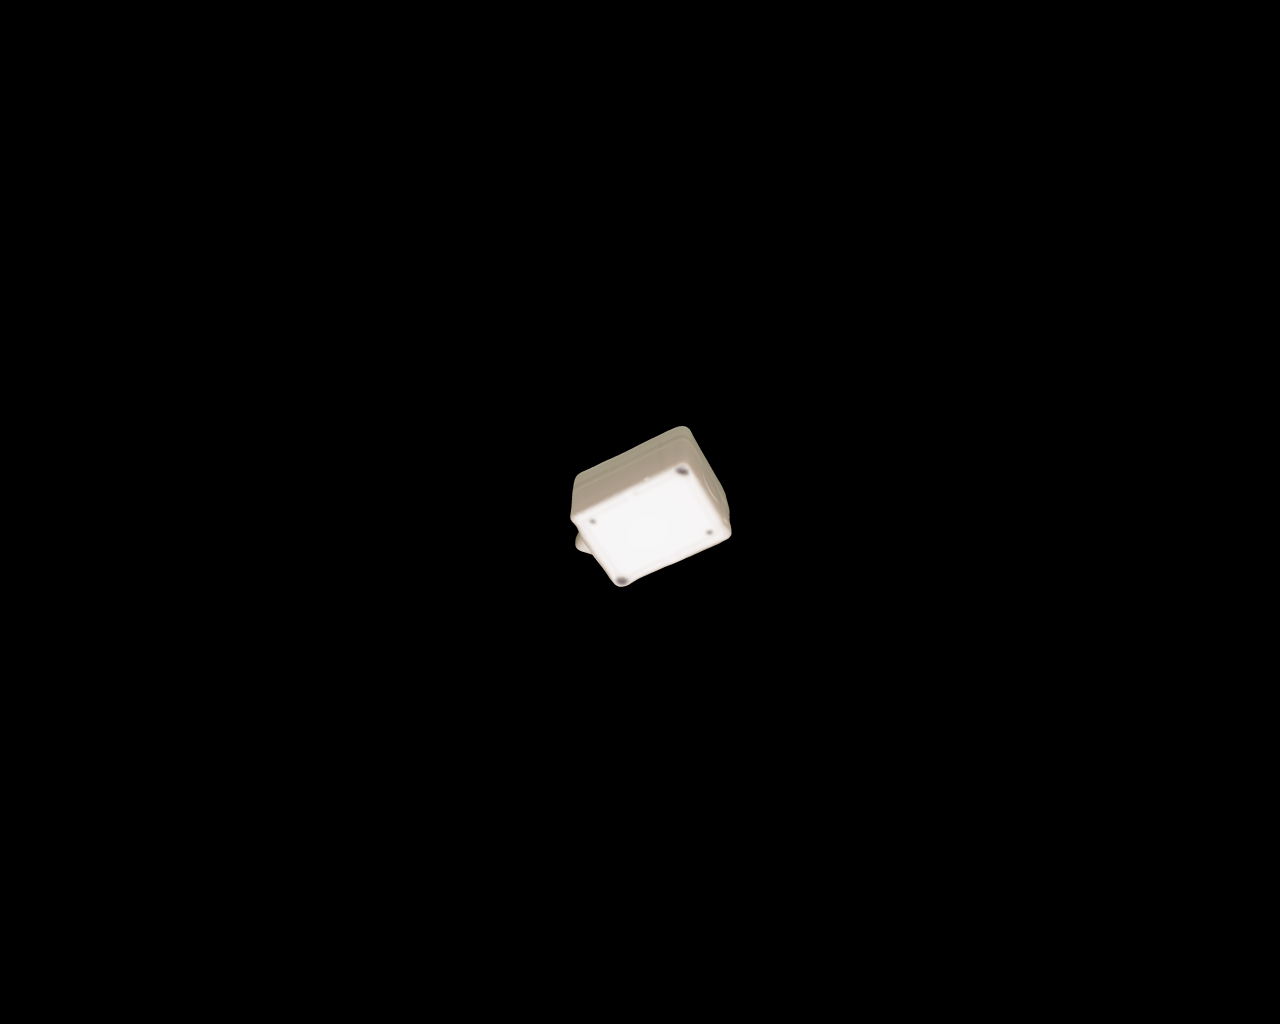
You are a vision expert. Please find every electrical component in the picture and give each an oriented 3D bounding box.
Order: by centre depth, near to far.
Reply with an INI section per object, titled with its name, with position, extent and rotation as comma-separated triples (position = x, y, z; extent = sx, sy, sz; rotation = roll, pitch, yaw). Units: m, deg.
[electrical component]
position = 0.001, -0.003, 0.650
extent = 0.096, 0.061, 0.061
rotation = -25, 27, 14
